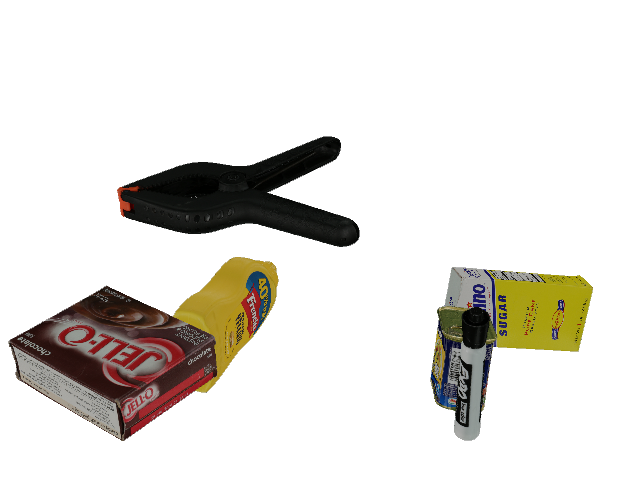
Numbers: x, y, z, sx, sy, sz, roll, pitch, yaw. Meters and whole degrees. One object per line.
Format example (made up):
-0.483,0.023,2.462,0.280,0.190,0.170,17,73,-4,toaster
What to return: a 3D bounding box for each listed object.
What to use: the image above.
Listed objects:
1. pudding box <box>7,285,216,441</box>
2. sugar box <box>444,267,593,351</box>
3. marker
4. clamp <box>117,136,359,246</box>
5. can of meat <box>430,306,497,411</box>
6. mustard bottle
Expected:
-0.141,0.081,0.727,0.114,0.039,0.089,18,34,34,pudding box
0.245,0.087,1.338,0.176,0.093,0.048,3,19,-14,sugar box
0.105,0.093,0.740,0.020,0.121,0.020,-1,40,1,marker
-0.070,-0.046,0.942,0.210,0.036,0.164,0,32,3,clamp
0.150,0.126,1.135,0.057,0.084,0.102,6,14,0,can of meat
-0.094,0.072,1.130,0.058,0.096,0.191,10,29,19,mustard bottle
